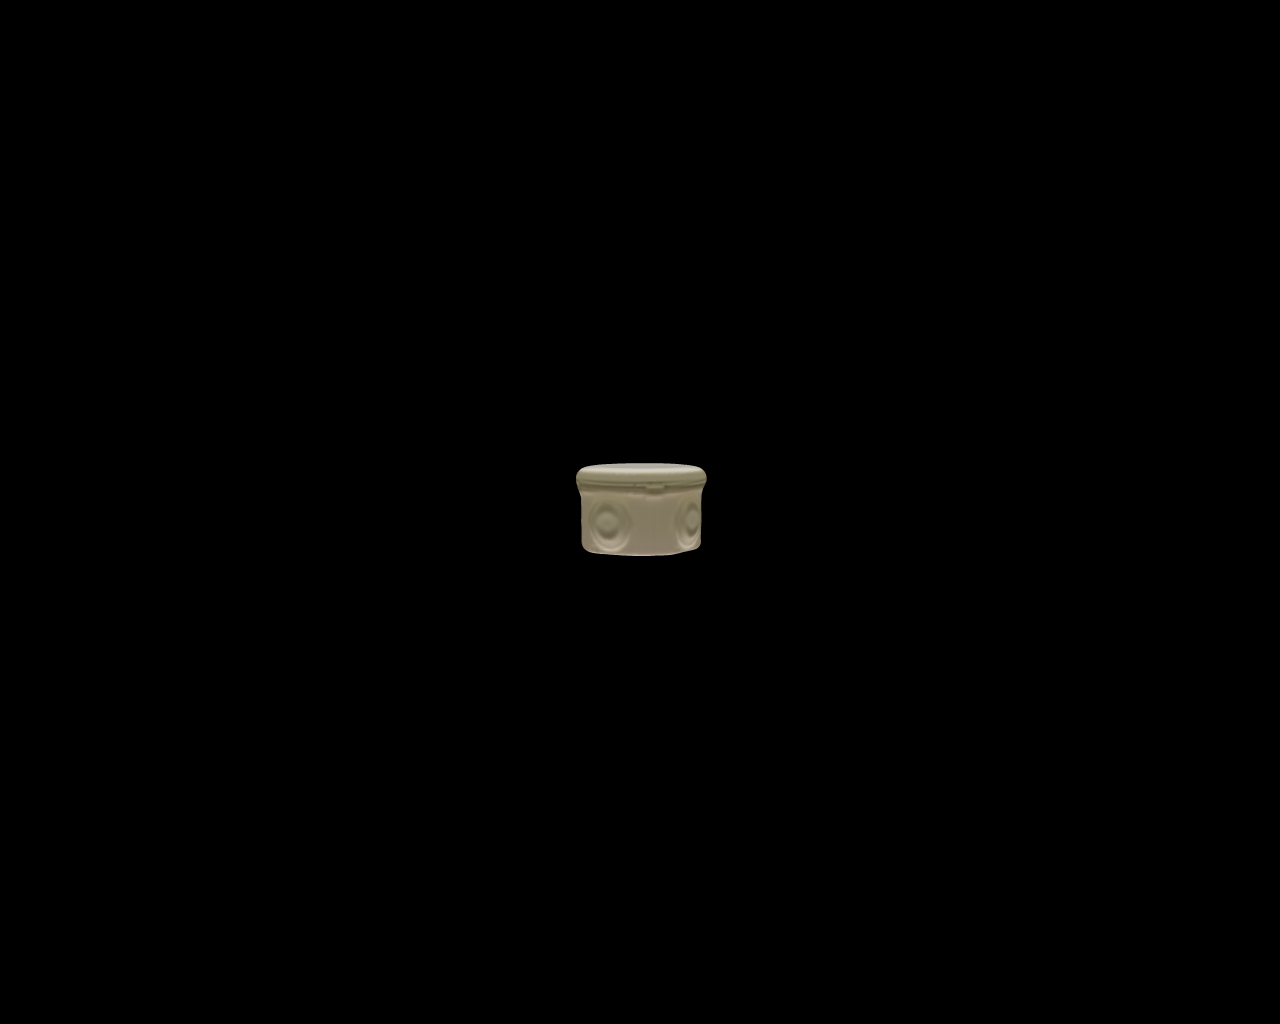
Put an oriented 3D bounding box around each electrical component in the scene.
[{"bbox_3d":[0.001,-0.003,0.650,0.080,0.051,0.080,0,5,0],"label":"electrical component"}]
